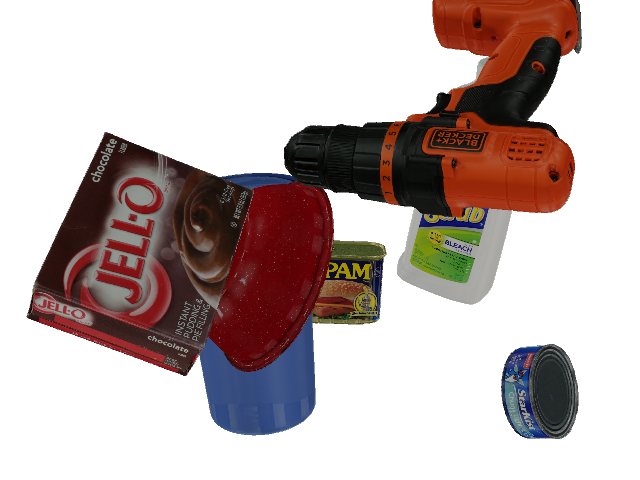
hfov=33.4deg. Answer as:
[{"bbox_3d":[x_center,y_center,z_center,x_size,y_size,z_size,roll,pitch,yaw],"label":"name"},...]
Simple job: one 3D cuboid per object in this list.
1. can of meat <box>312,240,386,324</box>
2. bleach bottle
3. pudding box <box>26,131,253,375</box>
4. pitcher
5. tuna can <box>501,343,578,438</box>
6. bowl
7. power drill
[{"bbox_3d":[0.021,0.048,1.214,0.102,0.084,0.057,2,16,-2],"label":"can of meat"},{"bbox_3d":[0.141,-0.061,1.039,0.103,0.251,0.068,22,39,21],"label":"bleach bottle"},{"bbox_3d":[-0.094,0.006,0.571,0.090,0.113,0.039,22,-41,-9],"label":"pudding box"},{"bbox_3d":[-0.079,0.062,1.045,0.144,0.243,0.149,-19,23,-36],"label":"pitcher"},{"bbox_3d":[0.201,0.139,0.978,0.034,0.086,0.085,-10,-6,40],"label":"tuna can"},{"bbox_3d":[-0.058,0.019,0.836,0.055,0.162,0.162,22,-11,-29],"label":"bowl"},{"bbox_3d":[0.085,-0.096,0.697,0.185,0.187,0.057,8,-37,22],"label":"power drill"}]
